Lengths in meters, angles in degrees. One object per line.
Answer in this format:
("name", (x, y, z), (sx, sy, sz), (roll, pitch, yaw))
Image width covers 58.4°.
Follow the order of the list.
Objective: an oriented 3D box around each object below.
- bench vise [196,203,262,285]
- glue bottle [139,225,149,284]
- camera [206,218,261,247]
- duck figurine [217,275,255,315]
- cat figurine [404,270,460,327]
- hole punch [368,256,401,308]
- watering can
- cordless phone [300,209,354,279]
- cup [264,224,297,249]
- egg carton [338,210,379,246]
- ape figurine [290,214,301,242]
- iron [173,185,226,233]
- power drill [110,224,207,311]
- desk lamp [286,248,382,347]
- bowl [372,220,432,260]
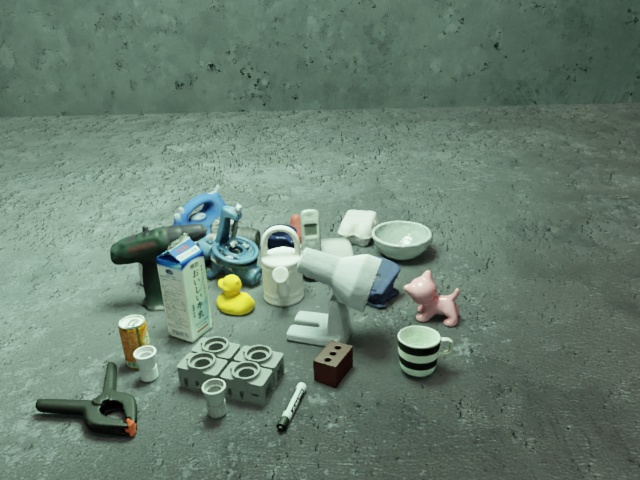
("bench vise", (-0.253, 0.007, 1.472), (0.207, 0.220, 0.121), (3, 27, 9))
("glue bottle", (-0.432, 0.042, 1.464), (0.078, 0.173, 0.037), (9, 28, 21))
("camera", (-0.246, -0.005, 1.632), (0.136, 0.101, 0.143), (3, 27, 10))
("duck figurine", (-0.205, 0.127, 1.377), (0.104, 0.086, 0.078), (16, 31, 31))
("cat figurine", (0.257, 0.128, 1.311), (0.127, 0.118, 0.067), (5, 27, 14))
("hole punch", (0.135, 0.101, 1.404), (0.108, 0.091, 0.101), (19, 33, 36))
("watering can", (-0.090, 0.059, 1.386), (0.101, 0.194, 0.172), (-13, 28, -21))
("cordless phone", (0.014, 0.005, 1.499), (0.148, 0.185, 0.094), (-7, 27, -10))
("cup", (-0.100, 0.019, 1.580), (0.092, 0.095, 0.117), (-18, 31, -30))
("egg carton", (0.117, -0.039, 1.714), (0.107, 0.069, 0.150), (5, 27, 13))
("ape figurine", (-0.067, -0.033, 1.688), (0.077, 0.092, 0.076), (1, 26, 6))
("iron", (-0.370, -0.064, 1.713), (0.118, 0.141, 0.259), (13, 30, 28))
("power drill", (-0.376, 0.062, 1.380), (0.229, 0.208, 0.075), (-4, 26, -5))
("desk lamp", (0.030, 0.121, 1.231), (0.202, 0.214, 0.118), (5, 27, 14))
("bowl", (0.227, 0.011, 1.601), (0.167, 0.075, 0.167), (-1, 26, 1))
